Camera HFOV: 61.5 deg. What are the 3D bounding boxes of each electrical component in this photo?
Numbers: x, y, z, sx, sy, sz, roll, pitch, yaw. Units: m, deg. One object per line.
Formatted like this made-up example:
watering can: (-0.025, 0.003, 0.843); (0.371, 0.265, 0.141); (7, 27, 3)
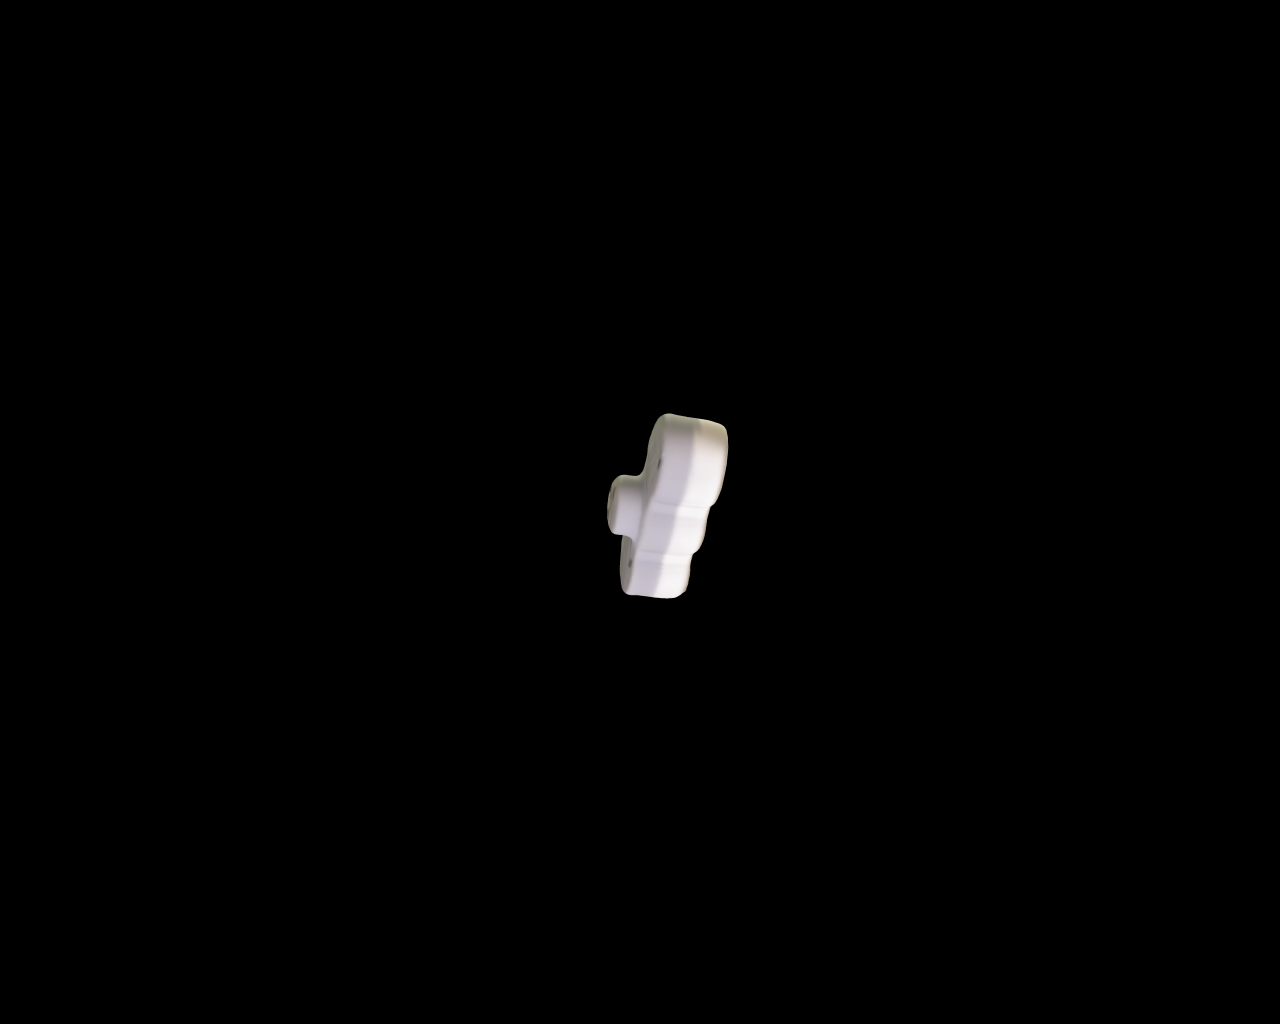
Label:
electrical component: (0.001, -0.003, 0.650); (0.074, 0.052, 0.138); (8, -43, -8)
